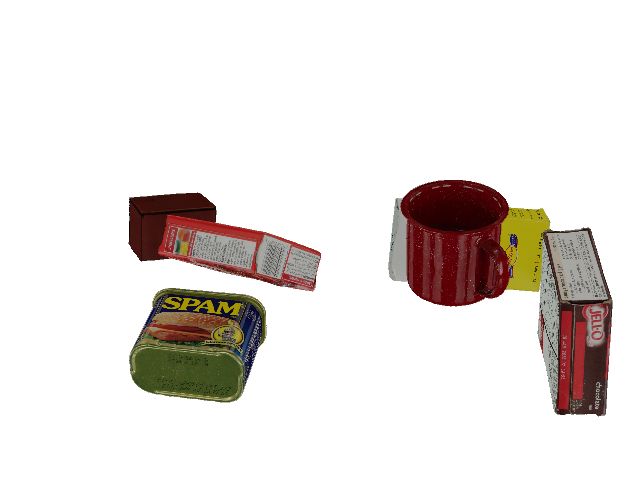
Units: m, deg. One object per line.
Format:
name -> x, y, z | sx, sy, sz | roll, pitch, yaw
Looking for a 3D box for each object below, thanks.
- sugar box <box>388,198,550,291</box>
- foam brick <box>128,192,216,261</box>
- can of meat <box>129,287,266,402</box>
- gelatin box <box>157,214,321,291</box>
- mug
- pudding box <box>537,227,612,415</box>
sugar box -> 0.171, 0.006, 1.241 | 0.176, 0.093, 0.048 | 3, 22, -2
foam brick -> -0.150, -0.015, 1.076 | 0.078, 0.051, 0.053 | -5, 21, -22
can of meat -> -0.103, 0.088, 0.903 | 0.102, 0.057, 0.084 | 5, 30, 7
gelatin box -> -0.051, 0.009, 0.698 | 0.073, 0.030, 0.089 | 11, -5, 26
mug -> 0.124, 0.009, 0.932 | 0.093, 0.081, 0.117 | -22, 37, -28
pudding box -> 0.177, 0.054, 0.745 | 0.039, 0.090, 0.113 | -1, 26, 4
